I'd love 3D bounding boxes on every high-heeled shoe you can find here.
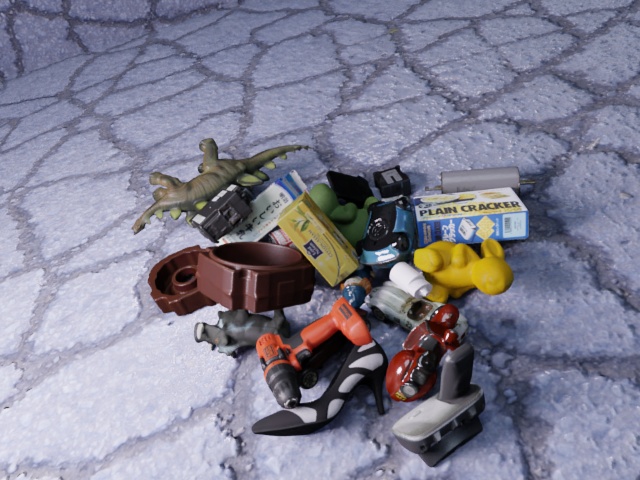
[{"bbox_3d":[0.002,0.235,0.892,0.249,0.086,0.145,-5,59,-17],"label":"high-heeled shoe"}]

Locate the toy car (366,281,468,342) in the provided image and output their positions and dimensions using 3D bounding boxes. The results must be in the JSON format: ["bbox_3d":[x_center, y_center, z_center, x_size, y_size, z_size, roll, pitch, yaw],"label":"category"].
[{"bbox_3d":[0.176,0.135,0.996,0.202,0.056,0.073,26,54,36],"label":"toy car"}]

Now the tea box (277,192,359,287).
[{"bbox_3d":[-0.002,-0.003,1.045,0.068,0.169,0.098,-39,10,12],"label":"tea box"}]

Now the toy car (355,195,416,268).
[{"bbox_3d":[0.144,-0.005,1.072,0.109,0.102,0.161,-12,51,35],"label":"toy car"}]

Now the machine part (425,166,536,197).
[{"bbox_3d":[0.362,-0.124,1.222,0.243,0.079,0.079,-2,42,12],"label":"machine part"}]

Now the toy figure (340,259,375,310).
[{"bbox_3d":[0.070,0.086,1.051,0.064,0.058,0.154,-42,8,22],"label":"toy figure"}]

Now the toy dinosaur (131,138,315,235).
[{"bbox_3d":[-0.236,-0.140,1.285,0.471,0.105,0.199,-37,65,-18],"label":"toy dinosaur"}]

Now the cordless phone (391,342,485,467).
[{"bbox_3d":[0.176,0.234,0.786,0.147,0.184,0.089,-28,47,-17],"label":"cordless phone"}]

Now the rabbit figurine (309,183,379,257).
[{"bbox_3d":[0.036,-0.042,1.166,0.170,0.121,0.159,37,76,5],"label":"rabbit figurine"}]

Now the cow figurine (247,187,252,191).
[{"bbox_3d":[-0.273,-0.112,1.381,0.195,0.085,0.127,-12,34,1],"label":"cow figurine"}]

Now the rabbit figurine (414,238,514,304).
[{"bbox_3d":[0.285,0.063,1.003,0.162,0.121,0.173,-15,14,-37],"label":"rabbit figurine"}]

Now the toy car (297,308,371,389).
[{"bbox_3d":[0.010,0.193,0.978,0.202,0.053,0.089,-37,28,-26],"label":"toy car"}]

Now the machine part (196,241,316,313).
[{"bbox_3d":[-0.124,0.065,1.058,0.201,0.087,0.202,-7,16,-39],"label":"machine part"}]

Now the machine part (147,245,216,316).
[{"bbox_3d":[-0.288,0.087,1.177,0.179,0.055,0.179,-9,41,7],"label":"machine part"}]

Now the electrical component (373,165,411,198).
[{"bbox_3d":[0.180,-0.125,1.297,0.075,0.047,0.119,-15,39,-1],"label":"electrical component"}]

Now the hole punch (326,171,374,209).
[{"bbox_3d":[0.064,-0.094,1.278,0.116,0.092,0.142,9,33,-20],"label":"hole punch"}]

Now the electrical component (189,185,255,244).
[{"bbox_3d":[-0.203,-0.060,1.139,0.134,0.058,0.115,-45,26,-11],"label":"electrical component"}]

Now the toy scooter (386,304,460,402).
[{"bbox_3d":[0.172,0.182,0.852,0.075,0.135,0.184,34,85,2],"label":"toy scooter"}]

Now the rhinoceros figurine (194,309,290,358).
[{"bbox_3d":[-0.148,0.176,1.032,0.190,0.073,0.112,2,54,15],"label":"rhinoceros figurine"}]
